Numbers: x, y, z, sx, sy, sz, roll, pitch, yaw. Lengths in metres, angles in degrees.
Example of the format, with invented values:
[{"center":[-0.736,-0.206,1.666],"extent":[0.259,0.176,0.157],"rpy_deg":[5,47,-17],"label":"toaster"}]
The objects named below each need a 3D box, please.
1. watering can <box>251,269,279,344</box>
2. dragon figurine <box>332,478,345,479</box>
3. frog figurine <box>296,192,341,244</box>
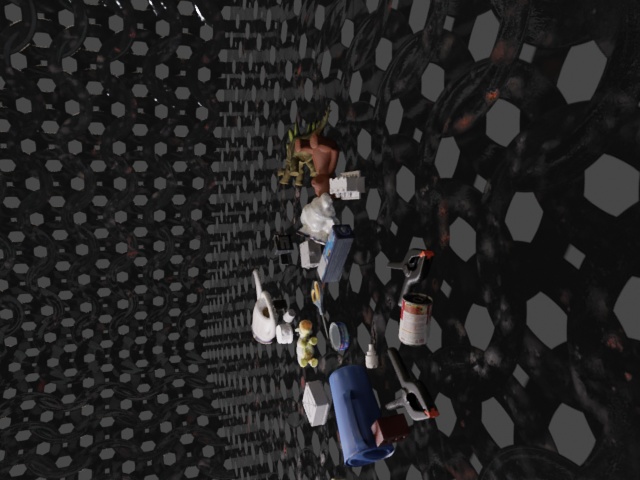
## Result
[{"center":[-0.253,0.312,2.307],"extent":[0.104,0.219,0.355],"rpy_deg":[-2,38,-22],"label":"watering can"},{"center":[0.059,0.856,1.465],"extent":[0.122,0.240,0.416],"rpy_deg":[6,16,-4],"label":"dragon figurine"},{"center":[0.005,-0.081,1.609],"extent":[0.123,0.157,0.139],"rpy_deg":[-9,33,-43],"label":"frog figurine"}]
